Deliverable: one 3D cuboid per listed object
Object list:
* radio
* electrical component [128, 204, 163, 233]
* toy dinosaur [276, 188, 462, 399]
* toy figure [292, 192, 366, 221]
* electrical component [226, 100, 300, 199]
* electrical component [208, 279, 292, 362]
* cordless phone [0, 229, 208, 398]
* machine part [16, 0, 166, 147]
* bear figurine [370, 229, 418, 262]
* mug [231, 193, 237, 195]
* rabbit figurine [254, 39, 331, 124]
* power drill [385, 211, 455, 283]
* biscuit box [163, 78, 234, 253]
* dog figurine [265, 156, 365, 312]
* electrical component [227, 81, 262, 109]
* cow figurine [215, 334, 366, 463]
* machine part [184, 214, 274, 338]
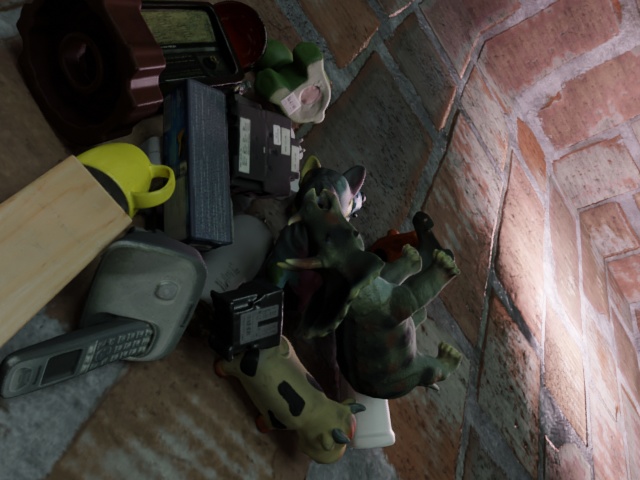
[{"bbox_3d":[-0.216,-0.245,0.726,0.229,0.073,0.131,-30,94,-48],"label":"radio"},{"bbox_3d":[-0.197,-0.015,0.677,0.094,0.021,0.063,19,56,-46],"label":"electrical component"},{"bbox_3d":[0.075,0.124,0.678,0.192,0.131,0.404,-28,125,-15],"label":"toy dinosaur"},{"bbox_3d":[0.019,-0.062,0.935,0.082,0.089,0.180,38,24,10],"label":"toy figure"},{"bbox_3d":[-0.084,-0.116,0.734,0.134,0.058,0.114,8,83,-50],"label":"electrical component"},{"bbox_3d":[-0.070,0.087,0.626,0.119,0.048,0.074,-5,108,-42],"label":"electrical component"},{"bbox_3d":[-0.207,0.067,0.507,0.089,0.146,0.184,38,25,19],"label":"cordless phone"},{"bbox_3d":[-0.250,-0.194,0.589,0.179,0.179,0.056,62,32,-5],"label":"machine part"},{"bbox_3d":[0.189,0.046,1.057,0.195,0.132,0.120,9,84,-45],"label":"bear figurine"},{"bbox_3d":[-0.129,-0.124,0.780,0.109,0.081,0.107,12,69,-54],"label":"mug"},{"bbox_3d":[-0.049,-0.290,0.942,0.159,0.121,0.170,34,18,-53],"label":"rabbit figurine"},{"bbox_3d":[0.107,0.039,0.898,0.207,0.086,0.232,-36,94,-12],"label":"power drill"},{"bbox_3d":[-0.149,-0.089,0.649,0.062,0.059,0.202,11,70,-47],"label":"biscuit box"},{"bbox_3d":[-0.002,-0.002,0.751,0.191,0.109,0.219,41,65,-74],"label":"dog figurine"},{"bbox_3d":[-0.118,-0.204,0.867,0.078,0.045,0.102,15,59,-46],"label":"electrical component"},{"bbox_3d":[-0.029,0.199,0.681,0.194,0.127,0.085,57,39,-9],"label":"cow figurine"},{"bbox_3d":[-0.125,0.041,0.688,0.079,0.079,0.243,53,37,-18],"label":"machine part"}]
